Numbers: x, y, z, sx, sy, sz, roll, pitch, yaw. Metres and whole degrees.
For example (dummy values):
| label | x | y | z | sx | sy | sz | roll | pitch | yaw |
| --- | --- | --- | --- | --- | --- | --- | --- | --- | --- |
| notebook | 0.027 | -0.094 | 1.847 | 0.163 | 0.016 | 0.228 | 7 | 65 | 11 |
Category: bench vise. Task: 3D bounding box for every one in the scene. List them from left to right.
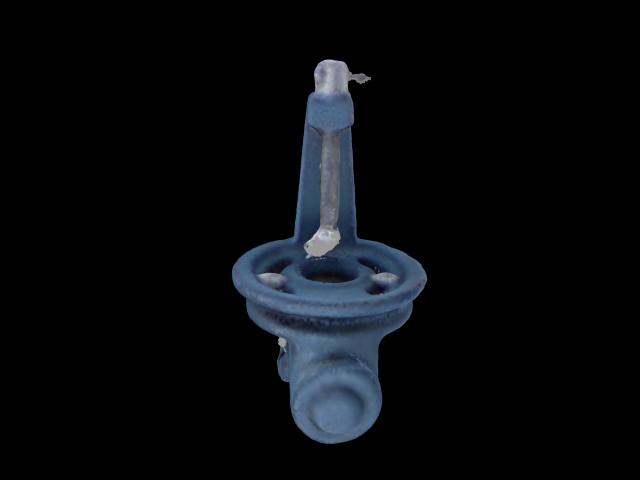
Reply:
| label | x | y | z | sx | sy | sz | roll | pitch | yaw |
| --- | --- | --- | --- | --- | --- | --- | --- | --- | --- |
| bench vise | -0.008 | 0.002 | 0.396 | 0.122 | 0.220 | 0.207 | -1 | 2 | -21 |
